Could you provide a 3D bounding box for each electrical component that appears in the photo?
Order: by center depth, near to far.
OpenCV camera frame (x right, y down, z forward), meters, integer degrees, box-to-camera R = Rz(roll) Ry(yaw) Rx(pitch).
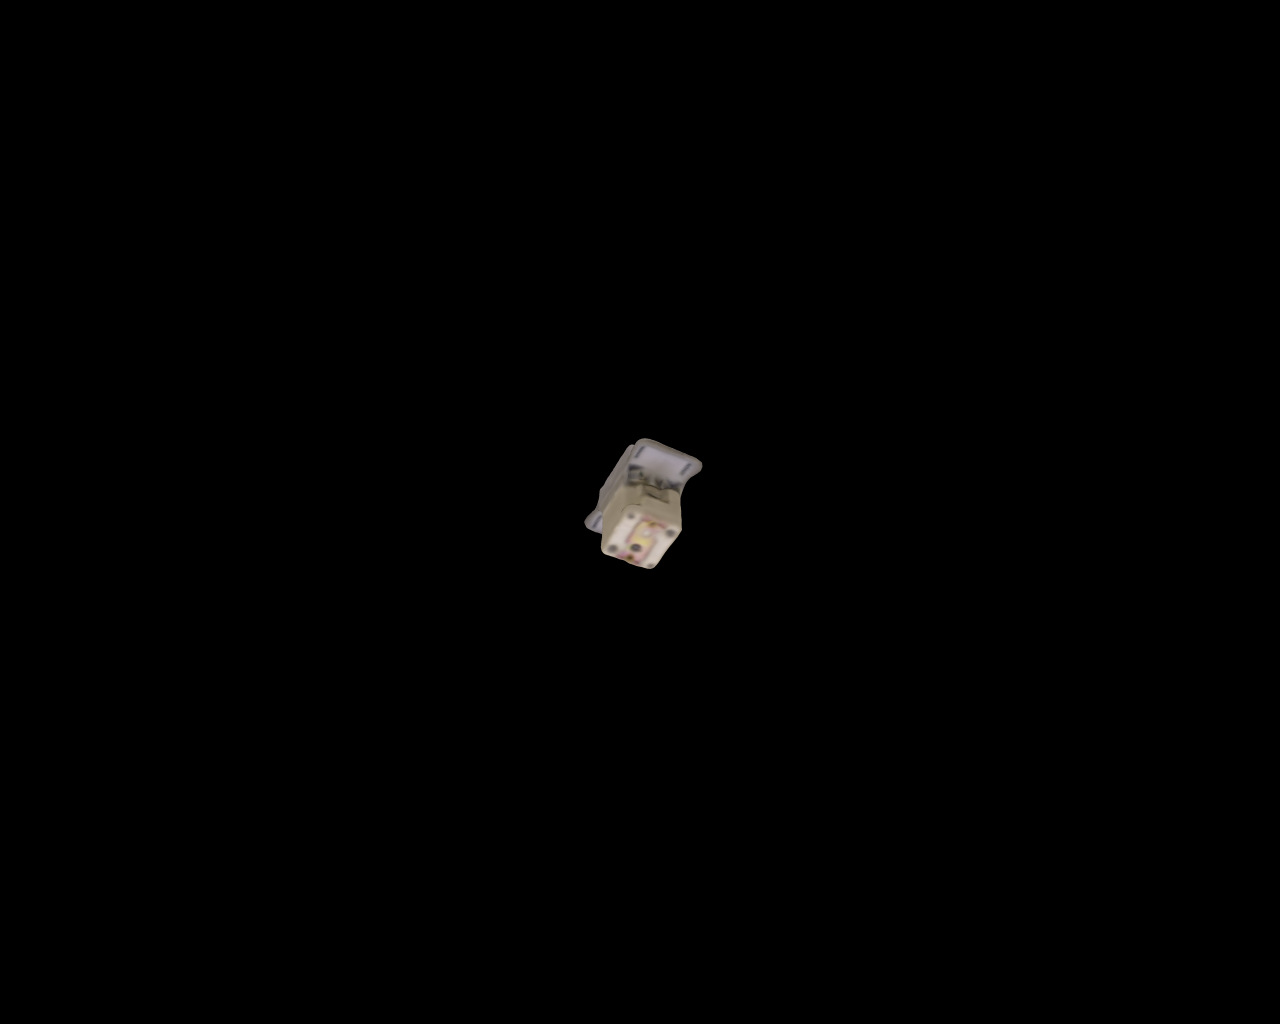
[{"bbox_3d":[0.001,-0.003,0.650,0.042,0.064,0.080,20,-50,-17],"label":"electrical component"}]
